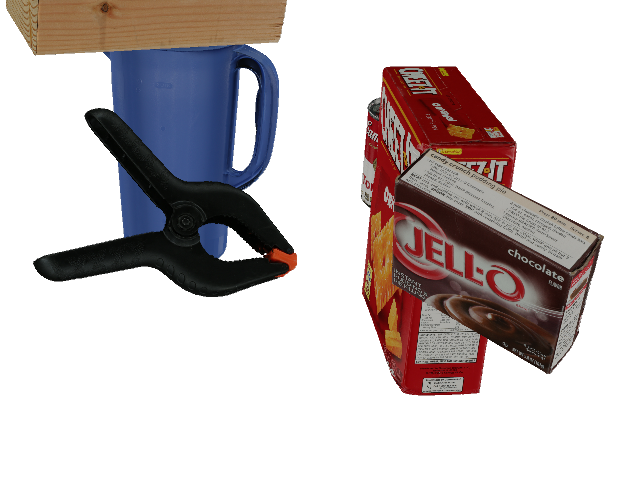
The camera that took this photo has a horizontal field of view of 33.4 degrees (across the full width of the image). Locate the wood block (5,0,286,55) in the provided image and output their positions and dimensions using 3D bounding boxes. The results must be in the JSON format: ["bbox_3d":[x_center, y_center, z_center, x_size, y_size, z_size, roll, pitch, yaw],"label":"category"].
[{"bbox_3d":[-0.135,-0.211,0.851,0.205,0.091,0.090,-9,40,-28],"label":"wood block"}]

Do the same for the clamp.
[{"bbox_3d":[-0.098,-0.020,0.718,0.171,0.120,0.039,11,-9,-18],"label":"clamp"}]

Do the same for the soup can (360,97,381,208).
[{"bbox_3d":[0.077,-0.086,1.077,0.068,0.102,0.068,3,31,-2],"label":"soup can"}]

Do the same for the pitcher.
[{"bbox_3d":[-0.137,-0.095,1.084,0.144,0.243,0.149,-11,28,-29],"label":"pitcher"}]

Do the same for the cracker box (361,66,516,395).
[{"bbox_3d":[0.084,-0.010,0.842,0.072,0.214,0.164,-2,28,-9],"label":"cracker box"}]

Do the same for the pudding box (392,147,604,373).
[{"bbox_3d":[0.093,0.011,0.592,0.114,0.090,0.039,28,57,24],"label":"pudding box"}]
